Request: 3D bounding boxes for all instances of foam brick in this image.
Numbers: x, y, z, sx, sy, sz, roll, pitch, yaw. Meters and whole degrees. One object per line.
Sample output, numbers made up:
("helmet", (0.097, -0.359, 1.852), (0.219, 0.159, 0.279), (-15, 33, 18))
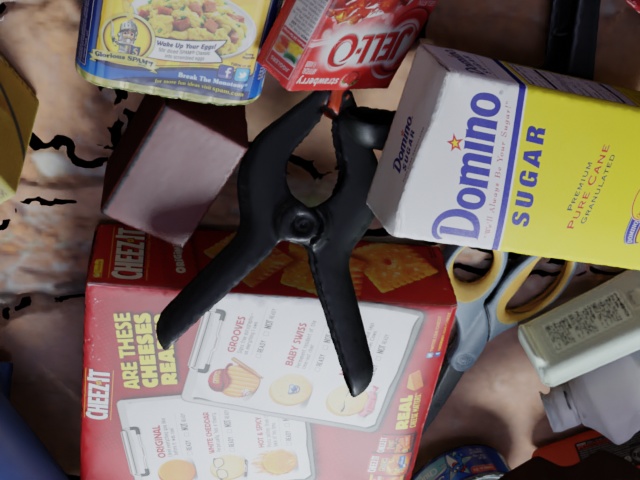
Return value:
("foam brick", (-0.080, -0.047, 0.585), (0.051, 0.053, 0.078), (24, 121, -22))

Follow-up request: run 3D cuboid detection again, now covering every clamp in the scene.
("clamp", (0.132, -0.067, 0.597), (0.165, 0.036, 0.209), (-45, 126, 11))
("clamp", (-0.004, 0.001, 0.583), (0.120, 0.039, 0.171), (24, 89, -14))

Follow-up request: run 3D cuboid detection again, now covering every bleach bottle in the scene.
("bleach bottle", (0.271, 0.082, 0.695), (0.251, 0.068, 0.102), (-20, 86, 9))

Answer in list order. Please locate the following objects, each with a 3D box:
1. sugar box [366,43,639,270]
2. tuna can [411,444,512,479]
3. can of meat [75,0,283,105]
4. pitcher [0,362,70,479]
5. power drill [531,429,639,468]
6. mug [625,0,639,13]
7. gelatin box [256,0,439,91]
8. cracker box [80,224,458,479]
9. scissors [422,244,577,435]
("sugar box", (0.121, -0.039, 0.558), (0.176, 0.048, 0.093), (6, 117, -23))
("tuna can", (0.104, 0.189, 0.774), (0.086, 0.034, 0.086), (-12, 128, -16))
("can of meat", (-0.069, -0.119, 0.532), (0.102, 0.057, 0.084), (8, 126, -12))
("pitcher", (-0.199, 0.210, 0.660), (0.149, 0.145, 0.242), (-33, 107, 5))
("power drill", (0.219, 0.224, 0.811), (0.184, 0.057, 0.187), (-21, 127, 7))
("mug", (0.205, -0.118, 0.548), (0.117, 0.081, 0.093), (9, 124, -13))
("gelatin box", (0.019, -0.112, 0.535), (0.089, 0.030, 0.073), (-10, 138, -52))
("cracker box", (-0.038, 0.078, 0.668), (0.213, 0.072, 0.164), (4, 123, -8))
("scissors", (0.084, 0.063, 0.703), (0.096, 0.016, 0.202), (29, 117, -26))
